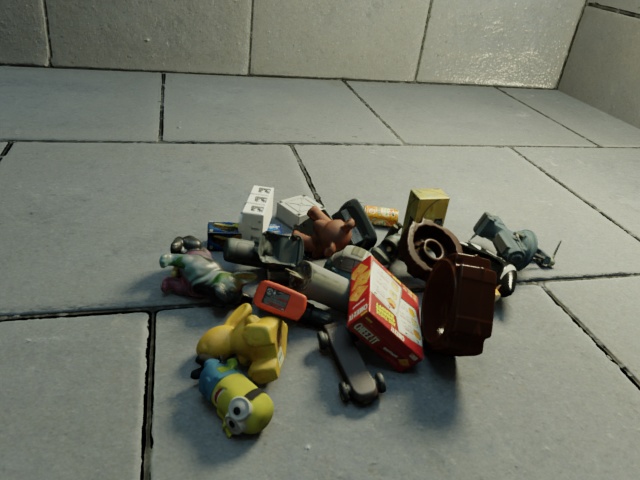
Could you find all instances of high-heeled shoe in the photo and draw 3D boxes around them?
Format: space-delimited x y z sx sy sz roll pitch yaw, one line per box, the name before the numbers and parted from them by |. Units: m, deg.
high-heeled shoe | 0.419 0.066 1.401 0.145 0.086 0.249 28 12 -4

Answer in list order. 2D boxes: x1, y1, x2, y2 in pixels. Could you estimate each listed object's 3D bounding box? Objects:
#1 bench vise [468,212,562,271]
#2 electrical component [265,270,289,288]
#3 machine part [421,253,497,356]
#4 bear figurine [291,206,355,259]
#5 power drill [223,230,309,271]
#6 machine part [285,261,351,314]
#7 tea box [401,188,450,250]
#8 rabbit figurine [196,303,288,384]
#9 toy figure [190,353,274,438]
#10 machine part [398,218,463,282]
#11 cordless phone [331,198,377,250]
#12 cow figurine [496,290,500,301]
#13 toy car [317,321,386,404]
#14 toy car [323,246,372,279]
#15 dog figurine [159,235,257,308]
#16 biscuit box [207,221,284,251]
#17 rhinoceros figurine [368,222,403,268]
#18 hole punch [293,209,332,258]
bench vise | 0.556 0.014 1.517 0.240 0.128 0.224 21 17 -17
electrical component | -0.070 0.109 1.257 0.119 0.074 0.048 -3 32 -9
machine part | 0.282 0.137 1.125 0.087 0.201 0.201 13 -15 -8
bear figurine | 0.006 -0.017 1.300 0.132 0.120 0.196 35 -5 2
power drill | -0.105 0.031 1.279 0.232 0.086 0.207 10 -5 -19
machine part | 0.017 0.108 1.202 0.243 0.079 0.079 25 16 -37
tea box | 0.294 -0.057 1.519 0.098 0.169 0.068 -4 31 -15
rabbit figurine | -0.157 0.193 1.066 0.173 0.121 0.162 -9 26 9
toy figure | -0.157 0.270 0.963 0.089 0.082 0.180 -20 38 -35
machine part | 0.280 0.032 1.366 0.179 0.056 0.179 14 55 -21
cordless phone | 0.115 -0.027 1.518 0.146 0.089 0.184 63 11 17
cow figurine | 0.352 0.136 1.299 0.167 0.098 0.068 18 24 -18
toy car | 0.059 0.244 1.078 0.089 0.053 0.202 -14 39 -14
toy car | 0.083 0.069 1.331 0.162 0.102 0.109 13 32 15
dog figurine | -0.250 0.079 1.246 0.219 0.108 0.192 13 28 2
biscuit box | -0.199 -0.008 1.440 0.203 0.062 0.059 1 32 -9
rhinoceros figurine | 0.186 0.017 1.436 0.073 0.112 0.190 48 25 5
hole punch | -0.003 -0.004 1.470 0.116 0.092 0.142 -31 41 0
